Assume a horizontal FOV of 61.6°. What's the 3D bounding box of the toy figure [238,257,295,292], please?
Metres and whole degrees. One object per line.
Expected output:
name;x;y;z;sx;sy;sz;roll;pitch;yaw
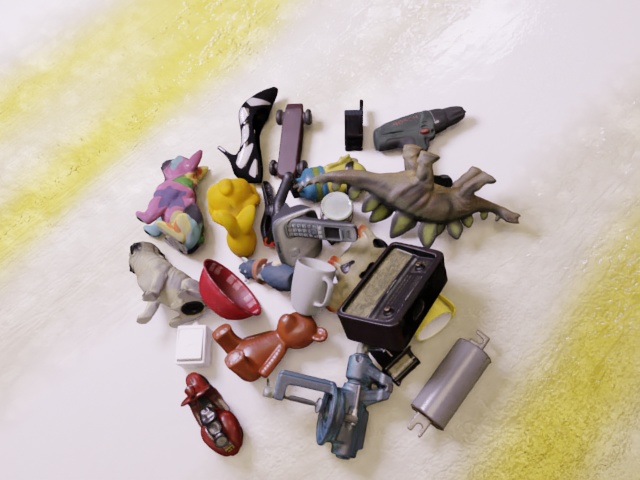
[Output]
toy figure;-0.112;0.073;1.161;0.155;0.057;0.064;13;85;38

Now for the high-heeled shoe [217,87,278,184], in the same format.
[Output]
high-heeled shoe;-0.137;-0.254;1.296;0.145;0.086;0.248;35;78;12

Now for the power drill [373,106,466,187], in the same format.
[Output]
power drill;0.249;-0.211;1.249;0.232;0.086;0.207;-9;72;1

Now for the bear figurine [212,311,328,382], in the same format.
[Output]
bear figurine;-0.095;0.197;1.086;0.196;0.131;0.120;-34;42;-3

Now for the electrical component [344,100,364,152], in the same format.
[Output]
electrical component;0.082;-0.281;1.291;0.048;0.074;0.119;-1;72;3

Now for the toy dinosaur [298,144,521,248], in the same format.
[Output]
toy dinosaur;0.197;-0.095;1.134;0.472;0.105;0.198;17;103;-4

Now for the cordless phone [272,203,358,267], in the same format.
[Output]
cordless phone;-0.002;-0.003;1.139;0.184;0.146;0.089;8;45;20

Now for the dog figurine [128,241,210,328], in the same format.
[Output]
dog figurine;-0.327;0.080;1.175;0.172;0.121;0.191;15;37;-32

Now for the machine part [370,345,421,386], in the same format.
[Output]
machine part;0.135;0.225;1.106;0.139;0.039;0.084;43;85;16

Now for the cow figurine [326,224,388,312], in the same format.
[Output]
cow figurine;0.079;0.076;1.148;0.127;0.085;0.195;35;74;23

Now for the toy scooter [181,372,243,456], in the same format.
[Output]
toy scooter;-0.215;0.332;1.036;0.075;0.135;0.184;-33;71;-11

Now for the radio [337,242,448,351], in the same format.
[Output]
radio;0.149;0.105;1.050;0.131;0.073;0.229;10;45;37

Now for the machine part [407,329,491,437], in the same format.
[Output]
machine part;0.257;0.281;1.053;0.079;0.079;0.243;37;74;17

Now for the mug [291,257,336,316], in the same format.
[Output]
mug;-0.011;0.102;1.088;0.110;0.081;0.107;30;111;46

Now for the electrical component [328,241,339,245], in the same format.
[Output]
electrical component;0.026;-0.020;1.218;0.094;0.021;0.063;-36;70;-12

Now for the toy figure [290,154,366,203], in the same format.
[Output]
toy figure;0.021;-0.132;1.234;0.180;0.082;0.089;-15;80;-7

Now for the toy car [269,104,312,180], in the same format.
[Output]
toy car;-0.068;-0.235;1.295;0.089;0.053;0.202;0;72;15

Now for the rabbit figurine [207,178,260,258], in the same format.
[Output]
rabbit figurine;-0.178;-0.046;1.190;0.122;0.162;0.173;-11;85;-13

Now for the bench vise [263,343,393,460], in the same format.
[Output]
bench vise;0.014;0.293;1.034;0.241;0.129;0.223;15;85;-7

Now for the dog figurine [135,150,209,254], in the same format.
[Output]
dog figurine;-0.307;-0.097;1.231;0.192;0.108;0.219;27;70;15
